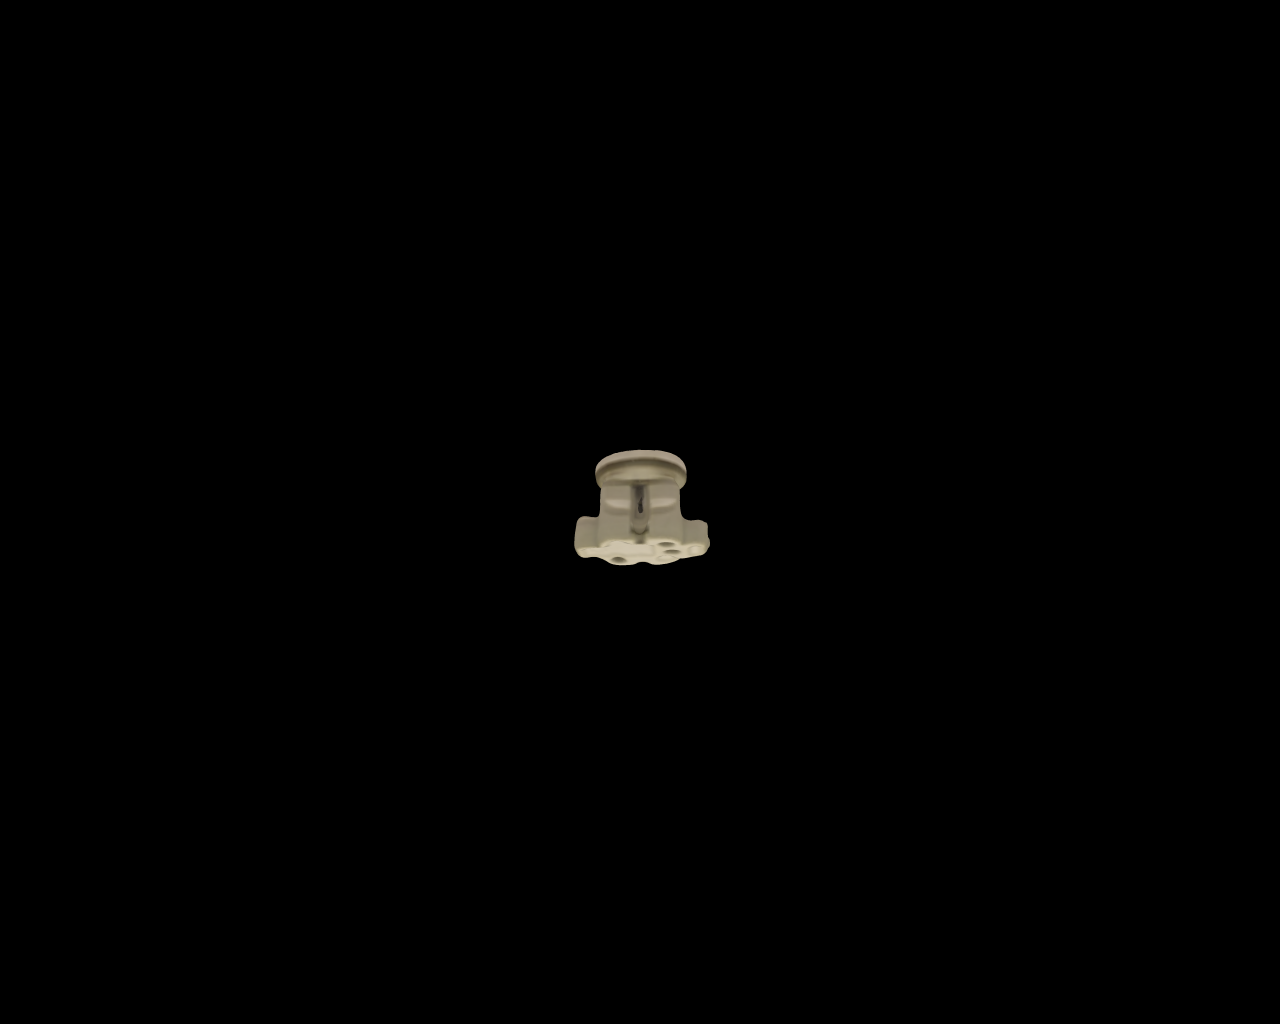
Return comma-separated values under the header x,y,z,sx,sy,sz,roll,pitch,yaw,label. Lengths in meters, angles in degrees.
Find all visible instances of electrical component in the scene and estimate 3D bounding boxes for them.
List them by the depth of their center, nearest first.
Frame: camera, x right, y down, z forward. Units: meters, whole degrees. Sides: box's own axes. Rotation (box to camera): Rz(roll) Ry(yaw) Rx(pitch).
x,y,z,sx,sy,sz,roll,pitch,yaw,label
0.001,-0.003,0.650,0.078,0.057,0.058,-1,-19,2,electrical component
